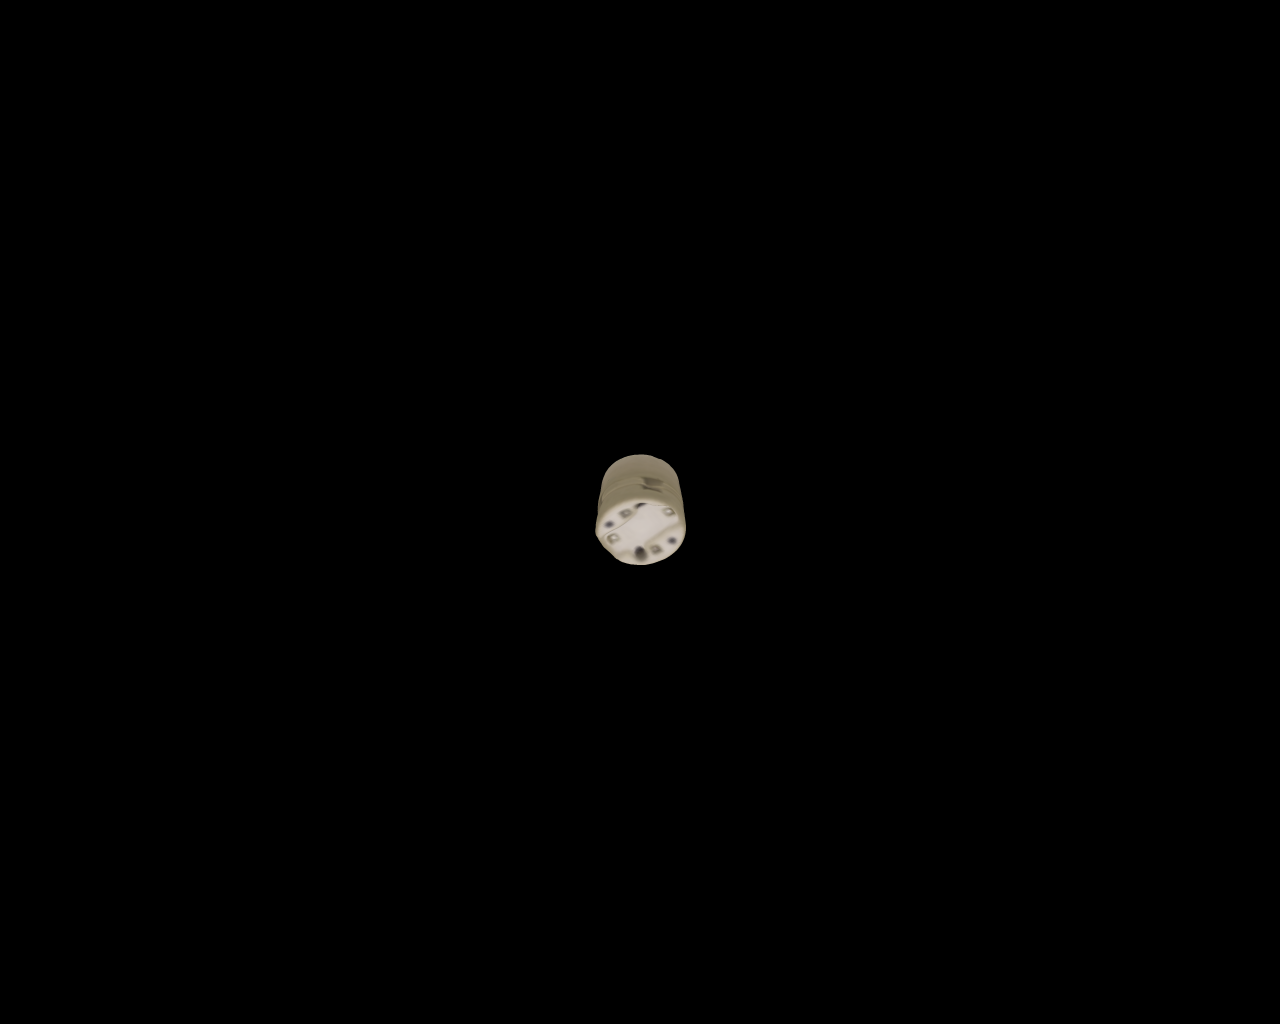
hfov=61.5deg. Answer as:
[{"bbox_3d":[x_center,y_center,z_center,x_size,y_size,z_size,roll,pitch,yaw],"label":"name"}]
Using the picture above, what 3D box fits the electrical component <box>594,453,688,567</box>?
[{"bbox_3d":[0.001,-0.003,0.650,0.055,0.055,0.047,0,41,0],"label":"electrical component"}]
